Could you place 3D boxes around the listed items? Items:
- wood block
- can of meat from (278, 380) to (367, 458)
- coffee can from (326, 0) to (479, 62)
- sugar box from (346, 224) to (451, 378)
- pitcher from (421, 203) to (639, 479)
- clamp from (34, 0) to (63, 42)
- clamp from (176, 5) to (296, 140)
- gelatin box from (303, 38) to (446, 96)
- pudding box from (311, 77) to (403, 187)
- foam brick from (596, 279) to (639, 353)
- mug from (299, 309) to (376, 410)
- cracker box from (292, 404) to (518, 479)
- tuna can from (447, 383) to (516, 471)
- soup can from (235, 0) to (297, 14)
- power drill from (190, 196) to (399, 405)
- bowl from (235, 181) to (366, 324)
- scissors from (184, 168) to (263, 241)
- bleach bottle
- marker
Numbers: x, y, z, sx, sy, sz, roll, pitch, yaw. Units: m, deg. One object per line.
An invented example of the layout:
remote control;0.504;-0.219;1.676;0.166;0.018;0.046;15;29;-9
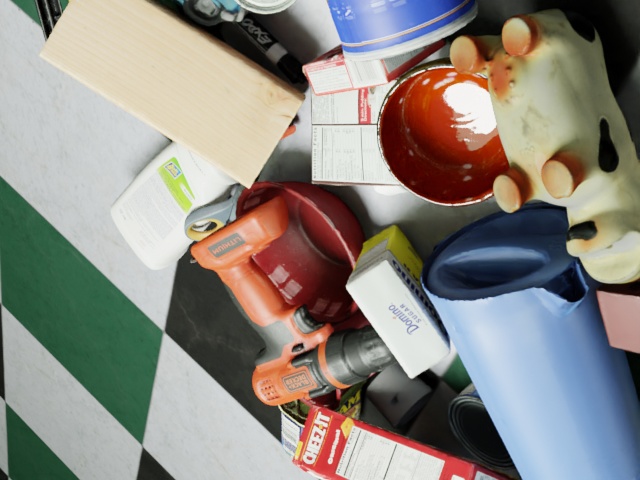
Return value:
wood block;-0.122;-0.142;0.922;0.206;0.091;0.090;32;-171;-5
can of meat;0.002;0.185;1.156;0.057;0.102;0.084;33;144;26
coffee can;0.042;-0.210;0.749;0.103;0.102;0.140;4;123;48
sugar box;0.071;0.046;0.905;0.093;0.048;0.176;55;-172;-5
pitcher;0.178;0.099;0.859;0.145;0.149;0.243;-14;116;24
clamp;-0.287;-0.296;1.067;0.210;0.036;0.165;66;159;17
clamp;-0.093;-0.148;1.023;0.171;0.039;0.120;51;152;13
gelatin box;0.041;-0.145;0.835;0.089;0.073;0.030;0;120;51
pudding box;0.041;-0.090;0.889;0.114;0.039;0.090;7;101;49
foam brick;0.243;0.039;0.761;0.053;0.078;0.051;9;129;46
mug;0.019;0.116;1.090;0.117;0.081;0.093;3;123;48
cracker box;0.103;0.236;1.031;0.214;0.072;0.164;11;166;47
tuna can;0.165;0.175;1.014;0.086;0.033;0.086;31;140;29
soup can;-0.035;-0.217;0.816;0.068;0.102;0.068;3;116;6
power drill;-0.024;0.058;0.991;0.185;0.057;0.187;-25;96;37
bowl;-0.007;0.001;1.039;0.162;0.055;0.162;30;140;29
scissors;-0.095;-0.041;1.069;0.096;0.016;0.202;-2;152;-1
bleach bottle;-0.139;-0.053;1.142;0.102;0.068;0.251;53;144;-3
marker;-0.055;-0.184;0.961;0.121;0.020;0.020;45;145;11
